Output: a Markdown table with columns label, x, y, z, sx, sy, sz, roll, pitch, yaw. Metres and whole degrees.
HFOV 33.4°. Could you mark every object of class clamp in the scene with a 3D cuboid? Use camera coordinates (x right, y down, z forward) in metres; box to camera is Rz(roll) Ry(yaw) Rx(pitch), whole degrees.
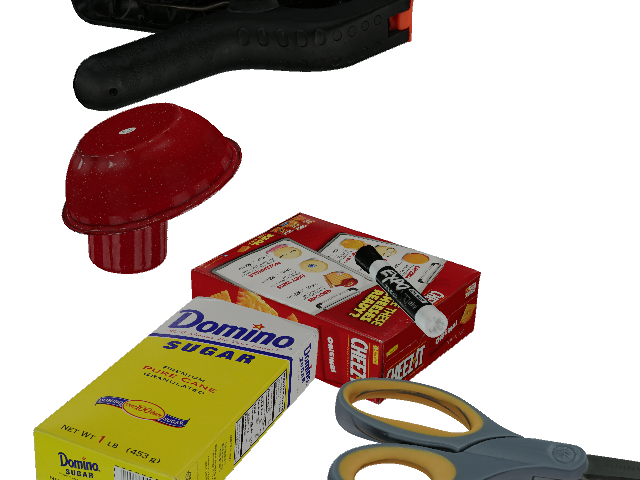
| label | x | y | z | sx | sy | sz | roll | pitch | yaw |
| --- | --- | --- | --- | --- | --- | --- | --- | --- | --- |
| clamp | -0.038 | -0.097 | 0.501 | 0.171 | 0.039 | 0.120 | -4 | 40 | -1 |

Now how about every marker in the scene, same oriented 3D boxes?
| label | x | y | z | sx | sy | sz | roll | pitch | yaw |
| --- | --- | --- | --- | --- | --- | --- | --- | --- | --- |
| marker | 0.056 | 0.034 | 0.786 | 0.020 | 0.020 | 0.121 | 0 | 24 | -25 |

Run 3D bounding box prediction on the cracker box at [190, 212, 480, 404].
| label | x | y | z | sx | sy | sz | roll | pitch | yaw |
| --- | --- | --- | --- | --- | --- | --- | --- | --- | --- |
| cracker box | 0.013 | 0.056 | 0.982 | 0.214 | 0.072 | 0.163 | 19 | 31 | 33 |

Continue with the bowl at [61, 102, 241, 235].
| label | x | y | z | sx | sy | sz | roll | pitch | yaw |
| --- | --- | --- | --- | --- | --- | --- | --- | --- | --- |
| bowl | -0.150 | -0.070 | 0.891 | 0.162 | 0.055 | 0.162 | -15 | 29 | 8 |

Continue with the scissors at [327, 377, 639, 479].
| label | x | y | z | sx | sy | sz | roll | pitch | yaw |
| --- | --- | --- | --- | --- | --- | --- | --- | --- | --- |
| scissors | 0.091 | 0.105 | 0.457 | 0.202 | 0.016 | 0.096 | 15 | 33 | 24 |

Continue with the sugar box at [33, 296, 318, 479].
| label | x | y | z | sx | sy | sz | roll | pitch | yaw |
| --- | --- | --- | --- | --- | --- | --- | --- | --- | --- |
| sugar box | -0.078 | 0.095 | 0.635 | 0.093 | 0.048 | 0.176 | 14 | 30 | 20 |

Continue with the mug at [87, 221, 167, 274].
| label | x | y | z | sx | sy | sz | roll | pitch | yaw |
| --- | --- | --- | --- | --- | --- | --- | --- | --- | --- |
| mug | -0.202 | -0.024 | 1.115 | 0.093 | 0.081 | 0.117 | 0 | 28 | -9 |
